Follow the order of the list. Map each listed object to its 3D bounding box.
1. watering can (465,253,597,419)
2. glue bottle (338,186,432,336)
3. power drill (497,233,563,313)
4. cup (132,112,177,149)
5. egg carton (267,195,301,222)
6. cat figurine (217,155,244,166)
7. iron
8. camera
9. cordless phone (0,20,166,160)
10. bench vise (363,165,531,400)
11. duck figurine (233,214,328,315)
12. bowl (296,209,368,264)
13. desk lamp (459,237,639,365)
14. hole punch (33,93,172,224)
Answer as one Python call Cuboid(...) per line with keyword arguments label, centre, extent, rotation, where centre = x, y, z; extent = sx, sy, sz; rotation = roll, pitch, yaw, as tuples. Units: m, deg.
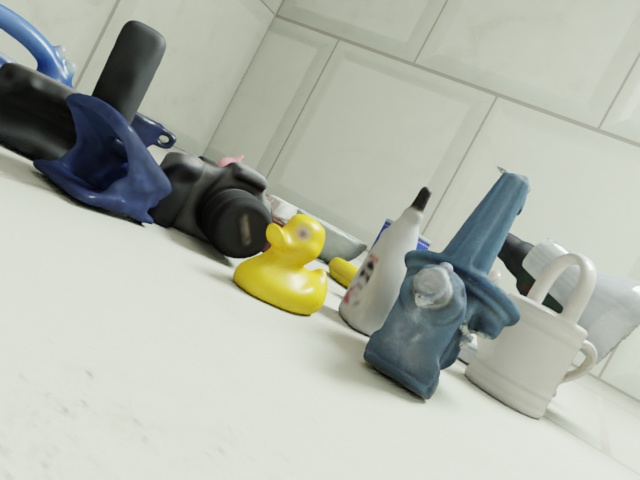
Cuboid(label="watering can", centre=(0.256, 0.099, 0.678), extent=(0.173, 0.194, 0.100), rotation=(26, 3, -30))
Cuboid(label="glue bottle", centre=(0.078, 0.018, 0.636), extent=(0.037, 0.173, 0.078), rotation=(27, 3, -18))
Cuboid(label="power drill", centre=(0.332, 0.116, 0.927), extent=(0.229, 0.208, 0.076), rotation=(29, 3, 23))
Cuboid(label="cup", centre=(-0.310, -0.164, 0.958), extent=(0.118, 0.095, 0.091), rotation=(27, 3, -14))
Cuboid(label="egg carton", centre=(-0.083, -0.053, 1.357), extent=(0.107, 0.069, 0.150), rotation=(27, 3, -26))
Cuboid(label="cat figurine", centre=(-0.211, -0.145, 1.290), extent=(0.067, 0.118, 0.127), rotation=(27, 3, -12))
Cuboid(label="iron", centre=(-0.410, -0.231, 0.744), extent=(0.259, 0.141, 0.118), rotation=(25, 4, -46))
Cuboid(label="camera", centre=(-0.109, -0.040, 0.634), extent=(0.144, 0.101, 0.136), rotation=(27, 3, -26))
Cuboid(label="cordless phone", centre=(-0.262, -0.170, 0.627), extent=(0.148, 0.185, 0.094), rotation=(27, 3, -22))
Cuboid(label="bench vise", centre=(0.138, 0.032, 0.510), extent=(0.121, 0.220, 0.207), rotation=(28, 3, 4))
Cuboid(label="duck figurine", centre=(-0.023, 0.019, 0.550), extent=(0.077, 0.086, 0.105), rotation=(31, 4, 42))
Cuboid(label="bowl", centre=(0.011, 0.004, 1.192), extent=(0.167, 0.075, 0.167), rotation=(28, 3, -1))
Cuboid(label="desk lamp", centre=(0.322, 0.117, 0.787), extent=(0.202, 0.213, 0.118), rotation=(30, 3, 29))
Cuboid(label="hole punch", centre=(-0.200, -0.079, 0.554), extent=(0.108, 0.091, 0.101), rotation=(30, 4, 32))
